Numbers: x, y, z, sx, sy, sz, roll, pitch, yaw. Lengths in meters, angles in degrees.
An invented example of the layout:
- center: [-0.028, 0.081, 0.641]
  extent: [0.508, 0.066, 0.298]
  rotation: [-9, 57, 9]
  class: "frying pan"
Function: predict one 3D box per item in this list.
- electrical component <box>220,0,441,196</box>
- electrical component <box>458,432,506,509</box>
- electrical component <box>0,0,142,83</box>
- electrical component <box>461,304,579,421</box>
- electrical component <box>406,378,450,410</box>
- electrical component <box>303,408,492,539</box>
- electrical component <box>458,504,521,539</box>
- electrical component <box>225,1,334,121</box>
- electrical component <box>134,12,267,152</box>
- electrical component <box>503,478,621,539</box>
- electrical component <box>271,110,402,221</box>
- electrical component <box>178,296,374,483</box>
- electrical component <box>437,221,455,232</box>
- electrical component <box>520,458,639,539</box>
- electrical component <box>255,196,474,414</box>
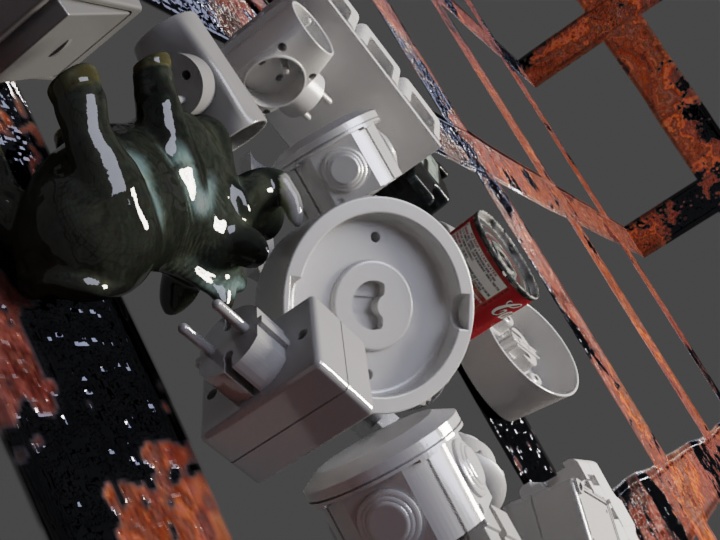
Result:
- center: [-0.020, -0.131, 0.787]
  extent: [0.150, 0.089, 0.061]
  rotation: [50, 19, -16]
  class: "electrical component"
- center: [0.059, 0.117, 0.633]
  extent: [0.048, 0.048, 0.062]
  rotation: [51, 11, -15]
  class: "electrical component"
- center: [-0.147, -0.123, 0.490]
  extent: [0.061, 0.062, 0.096]
  rotation: [57, 18, 3]
  class: "electrical component"
- center: [0.118, 0.066, 0.836]
  extent: [0.099, 0.064, 0.099]
  rotation: [48, 19, -23]
  class: "electrical component"
- center: [0.024, 0.057, 0.626]
  extent: [0.055, 0.066, 0.048]
  rotation: [26, 75, -70]
  class: "electrical component"
- center: [0.018, 0.101, 0.497]
  extent: [0.051, 0.080, 0.080]
  rotation: [62, 18, 2]
  class: "electrical component"
- center: [0.067, 0.158, 0.579]
  extent: [0.066, 0.048, 0.055]
  rotation: [36, 19, -46]
  class: "electrical component"
- center: [-0.050, -0.128, 0.724]
  extent: [0.079, 0.077, 0.044]
  rotation: [39, 24, -43]
  class: "electrical component"
- center: [-0.098, -0.105, 0.614]
  extent: [0.077, 0.043, 0.079]
  rotation: [56, 18, 2]
  class: "electrical component"
- center: [0.132, 0.190, 0.675]
  extent: [0.062, 0.061, 0.096]
  rotation: [35, 34, -48]
  class: "electrical component"
- center: [-0.015, -0.067, 0.707]
  extent: [0.051, 0.080, 0.080]
  rotation: [60, 18, -3]
  class: "electrical component"
- center: [-0.044, 0.041, 0.461]
  extent: [0.076, 0.066, 0.047]
  rotation: [45, 21, -31]
  class: "electrical component"
- center: [0.062, 0.000, 0.821]
  extent: [0.057, 0.058, 0.078]
  rotation: [47, 20, -34]
  class: "electrical component"
- center: [0.162, 0.185, 0.766]
  extent: [0.056, 0.050, 0.089]
  rotation: [21, 38, -59]
  class: "electrical component"
- center: [-0.002, 0.019, 0.558]
  extent: [0.108, 0.108, 0.060]
  rotation: [51, -23, -15]
  class: "electrical component"
